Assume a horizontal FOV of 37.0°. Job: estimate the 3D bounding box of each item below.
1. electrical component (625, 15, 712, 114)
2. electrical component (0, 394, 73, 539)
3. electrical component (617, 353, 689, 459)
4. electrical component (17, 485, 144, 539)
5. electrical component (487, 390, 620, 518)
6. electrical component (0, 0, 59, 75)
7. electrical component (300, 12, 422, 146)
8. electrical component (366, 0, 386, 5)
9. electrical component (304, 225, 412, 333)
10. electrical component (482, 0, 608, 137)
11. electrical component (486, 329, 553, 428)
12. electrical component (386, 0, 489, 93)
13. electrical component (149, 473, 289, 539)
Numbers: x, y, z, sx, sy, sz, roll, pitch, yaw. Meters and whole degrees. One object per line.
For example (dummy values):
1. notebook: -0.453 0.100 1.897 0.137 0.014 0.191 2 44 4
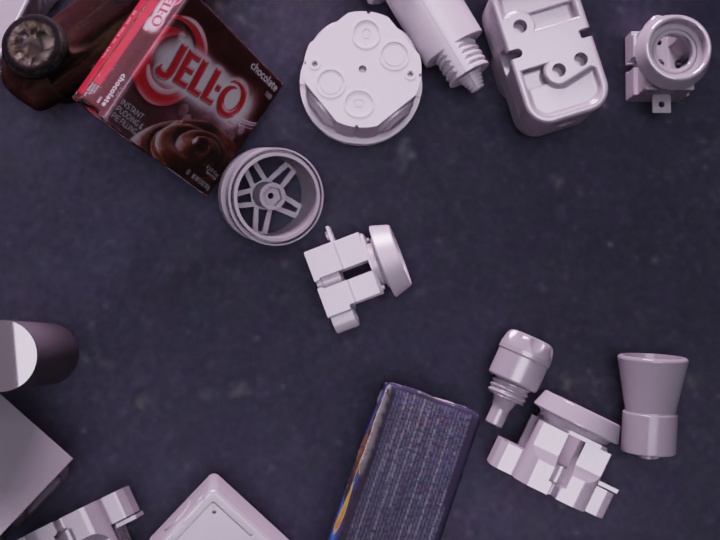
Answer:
1. electrical component: 0.197 -0.136 0.695 0.048 0.055 0.066 0 86 -1
2. electrical component: -0.280 0.097 0.650 0.186 0.060 0.105 41 67 2
3. electrical component: 0.186 0.088 0.689 0.044 0.044 0.065 3 91 -1
4. electrical component: -0.168 0.177 0.665 0.078 0.058 0.057 -26 84 -2
5. electrical component: 0.128 0.112 0.677 0.078 0.058 0.057 26 89 0
6. electrical component: -0.247 -0.181 0.690 0.100 0.048 0.099 25 86 0
7. electrical component: 0.001 -0.123 0.692 0.080 0.051 0.080 0 86 -1
8. electrical component: 0.041 -0.242 0.700 0.138 0.052 0.073 -36 88 -3
9. electrical component: 0.000 0.000 0.687 0.055 0.048 0.066 -21 87 5
10. electrical component: 0.116 -0.137 0.691 0.054 0.059 0.095 -17 87 -3
11. electrical component: 0.098 0.071 0.690 0.035 0.035 0.061 25 88 0
12. electrical component: 0.056 -0.152 0.699 0.043 0.043 0.081 -31 88 -3
13. electrical component: -0.078 0.182 0.668 0.096 0.061 0.061 44 87 -6
